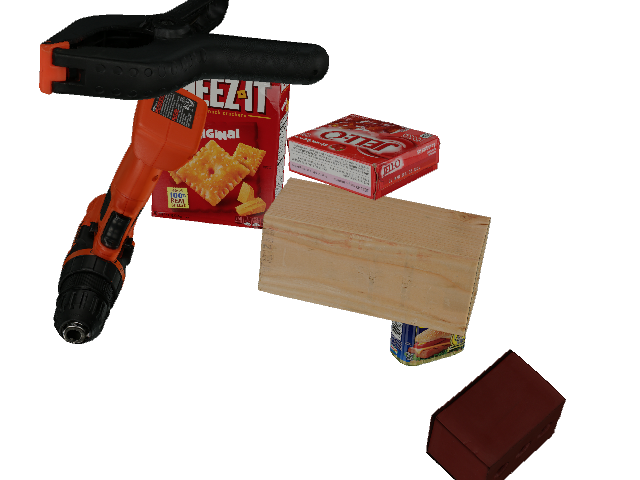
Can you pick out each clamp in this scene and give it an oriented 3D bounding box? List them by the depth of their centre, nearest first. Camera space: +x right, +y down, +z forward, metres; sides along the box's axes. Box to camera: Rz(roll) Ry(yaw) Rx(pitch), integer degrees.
[{"bbox_3d":[-0.093,-0.120,0.645,0.171,0.039,0.120,-9,30,-31],"label":"clamp"}]

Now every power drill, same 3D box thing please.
[{"bbox_3d":[-0.160,-0.027,0.872,0.057,0.188,0.184,24,31,-17],"label":"power drill"}]

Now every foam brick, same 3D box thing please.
[{"bbox_3d":[0.115,0.123,0.707,0.078,0.053,0.051,-35,59,-25],"label":"foam brick"}]

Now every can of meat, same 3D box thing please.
[{"bbox_3d":[0.137,0.103,1.338,0.101,0.084,0.058,-11,30,-26],"label":"can of meat"}]

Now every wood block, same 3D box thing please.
[{"bbox_3d":[0.052,0.014,1.042,0.206,0.090,0.090,12,30,11],"label":"wood block"}]

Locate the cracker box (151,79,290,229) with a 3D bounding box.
[{"bbox_3d":[-0.128,-0.128,1.361,0.164,0.214,0.072,8,24,6],"label":"cracker box"}]

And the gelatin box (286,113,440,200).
[{"bbox_3d":[0.032,-0.064,0.788,0.089,0.030,0.073,21,34,40],"label":"gelatin box"}]
